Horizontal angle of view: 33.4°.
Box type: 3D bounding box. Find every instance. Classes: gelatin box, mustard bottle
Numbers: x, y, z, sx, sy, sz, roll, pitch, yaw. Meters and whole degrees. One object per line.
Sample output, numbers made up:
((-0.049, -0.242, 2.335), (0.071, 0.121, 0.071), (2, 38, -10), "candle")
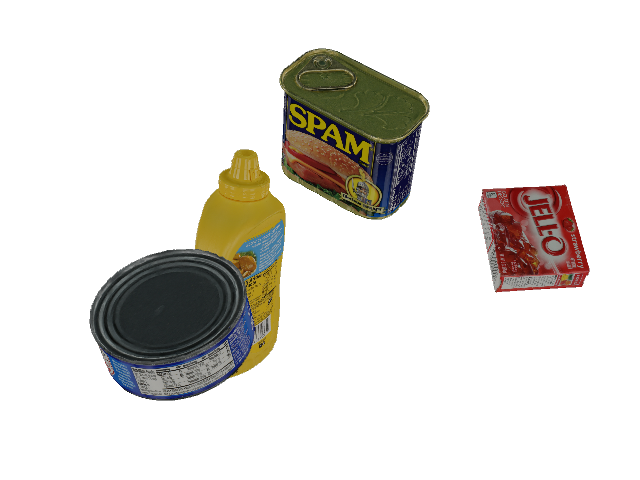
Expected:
((0.174, -0.003, 0.878), (0.073, 0.089, 0.030), (-3, -34, -4), "gelatin box")
((-0.067, 0.015, 0.886), (0.058, 0.192, 0.096), (22, 32, 27), "mustard bottle")

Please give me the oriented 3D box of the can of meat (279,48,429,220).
((0.020, -0.072, 0.745), (0.102, 0.084, 0.057), (30, 53, 21), "can of meat")

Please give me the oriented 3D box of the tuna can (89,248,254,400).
((-0.079, 0.045, 0.581), (0.086, 0.034, 0.086), (-6, 41, 5), "tuna can")
